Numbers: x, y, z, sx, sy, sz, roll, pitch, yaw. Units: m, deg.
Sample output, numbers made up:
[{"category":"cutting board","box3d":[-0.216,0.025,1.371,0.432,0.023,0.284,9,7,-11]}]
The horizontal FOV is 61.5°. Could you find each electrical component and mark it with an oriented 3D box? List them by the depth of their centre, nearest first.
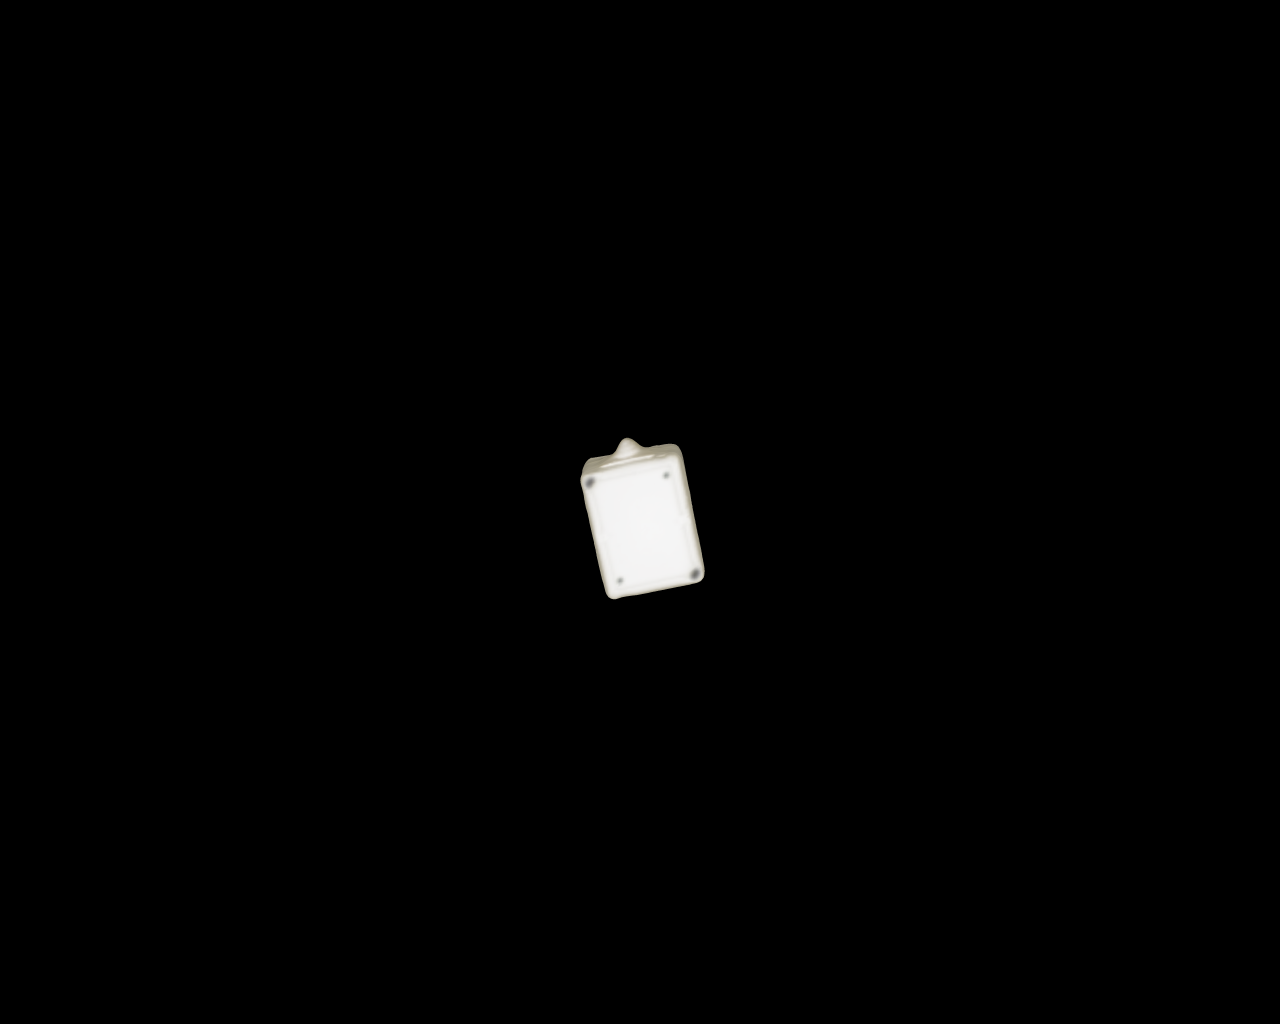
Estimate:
[{"category":"electrical component","box3d":[0.001,-0.003,0.650,0.062,0.096,0.061,-11,11,2]}]
